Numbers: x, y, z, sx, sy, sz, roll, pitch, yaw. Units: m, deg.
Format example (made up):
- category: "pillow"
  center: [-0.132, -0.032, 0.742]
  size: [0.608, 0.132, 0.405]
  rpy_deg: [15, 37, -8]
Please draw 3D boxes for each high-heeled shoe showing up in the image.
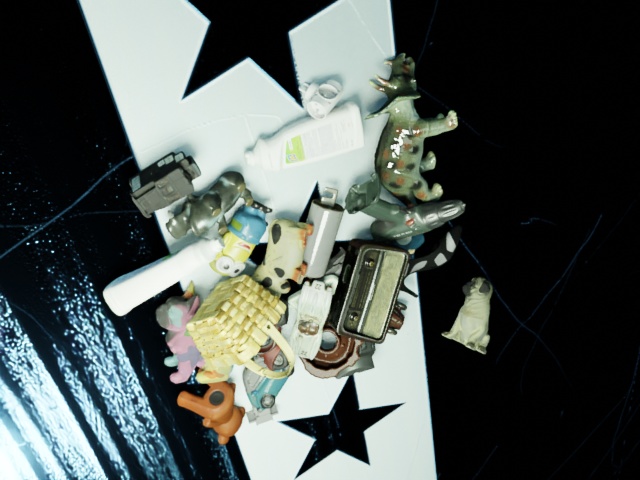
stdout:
- category: "high-heeled shoe"
  center: [0.242, 0.031, 1.358]
  size: [0.145, 0.086, 0.248]
  rpy_deg: [36, 83, -5]

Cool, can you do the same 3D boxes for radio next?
- category: "radio"
  center: [0.109, 0.114, 1.239]
  size: [0.131, 0.073, 0.229]
  rpy_deg: [13, 95, -22]

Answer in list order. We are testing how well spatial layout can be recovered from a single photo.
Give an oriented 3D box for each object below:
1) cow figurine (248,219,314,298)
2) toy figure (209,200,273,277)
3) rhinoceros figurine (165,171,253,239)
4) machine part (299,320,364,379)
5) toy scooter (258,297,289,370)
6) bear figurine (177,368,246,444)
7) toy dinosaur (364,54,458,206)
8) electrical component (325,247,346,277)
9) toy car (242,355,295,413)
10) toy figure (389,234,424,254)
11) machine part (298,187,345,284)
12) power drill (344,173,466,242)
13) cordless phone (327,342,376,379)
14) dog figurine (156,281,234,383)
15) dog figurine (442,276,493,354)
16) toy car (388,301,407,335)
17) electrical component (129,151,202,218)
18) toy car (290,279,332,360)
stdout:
- category: "cow figurine"
  center: [-0.092, 0.045, 1.189]
  size: [0.127, 0.085, 0.194]
  rpy_deg: [17, 111, 16]
- category: "toy figure"
  center: [-0.172, -0.003, 1.160]
  size: [0.082, 0.089, 0.180]
  rpy_deg: [28, 94, -15]
- category: "rhinoceros figurine"
  center: [-0.227, -0.071, 1.090]
  size: [0.190, 0.112, 0.073]
  rpy_deg: [-42, 151, -13]
- category: "machine part"
  center: [0.019, 0.247, 1.324]
  size: [0.179, 0.056, 0.179]
  rpy_deg: [0, 89, 4]
- category: "toy scooter"
  center: [-0.141, 0.219, 1.275]
  size: [0.135, 0.075, 0.183]
  rpy_deg: [0, 94, 8]
- category: "bear figurine"
  center: [-0.255, 0.410, 1.326]
  size: [0.120, 0.132, 0.195]
  rpy_deg: [-54, 162, -29]
- category: "toy dinosaur"
  center: [0.183, -0.190, 1.190]
  size: [0.192, 0.131, 0.404]
  rpy_deg: [-1, 121, -6]
- category: "electrical component"
  center: [0.035, 0.081, 1.300]
  size: [0.119, 0.048, 0.074]
  rpy_deg: [-40, 121, -1]
- category: "toy car"
  center: [-0.137, 0.334, 1.327]
  size: [0.103, 0.109, 0.161]
  rpy_deg: [33, 91, -13]
- category: "toy figure"
  center: [0.179, 0.019, 1.315]
  size: [0.154, 0.064, 0.057]
  rpy_deg: [-26, 119, -9]
- category: "machine part"
  center: [-0.003, -0.004, 1.226]
  size: [0.079, 0.079, 0.243]
  rpy_deg: [8, 111, -25]
- category: "power drill"
  center: [0.174, -0.073, 1.193]
  size: [0.207, 0.086, 0.232]
  rpy_deg: [19, 150, -37]
- category: "cordless phone"
  center: [0.067, 0.251, 1.389]
  size: [0.147, 0.089, 0.184]
  rpy_deg: [-13, 107, -14]
- category: "dog figurine"
  center: [-0.274, 0.207, 1.209]
  size: [0.191, 0.109, 0.219]
  rpy_deg: [4, 110, -22]
- category: "dog figurine"
  center: [0.441, 0.206, 1.499]
  size: [0.190, 0.121, 0.172]
  rpy_deg: [-65, 154, -3]
- category: "toy car"
  center: [0.154, 0.173, 1.372]
  size: [0.202, 0.053, 0.089]
  rpy_deg: [35, 68, -29]
- category: "electrical component"
  center: [-0.296, -0.114, 1.035]
  size: [0.134, 0.115, 0.058]
  rpy_deg: [-31, 124, -3]
- category: "toy car"
  center: [-0.022, 0.185, 1.252]
  size: [0.074, 0.056, 0.201]
  rpy_deg: [14, 111, 3]
